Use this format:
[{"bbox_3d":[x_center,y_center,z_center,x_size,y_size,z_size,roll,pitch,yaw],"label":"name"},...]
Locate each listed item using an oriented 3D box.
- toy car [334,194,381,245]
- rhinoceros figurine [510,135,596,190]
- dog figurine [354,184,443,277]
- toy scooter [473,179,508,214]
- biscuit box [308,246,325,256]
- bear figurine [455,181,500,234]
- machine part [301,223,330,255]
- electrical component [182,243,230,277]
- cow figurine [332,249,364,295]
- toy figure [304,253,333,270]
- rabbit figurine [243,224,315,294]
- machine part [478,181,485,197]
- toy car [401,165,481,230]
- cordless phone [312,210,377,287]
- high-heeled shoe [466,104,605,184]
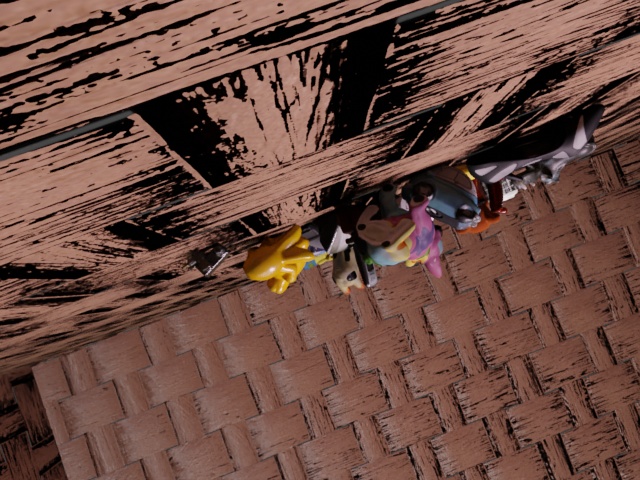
[{"bbox_3d":[0.094,-0.043,1.077,0.053,0.089,0.202,-18,178,41],"label":"toy car"},{"bbox_3d":[0.502,-0.180,1.171,0.190,0.112,0.073,-34,171,39],"label":"rhinoceros figurine"},{"bbox_3d":[0.165,0.013,1.026,0.109,0.219,0.191,18,-119,38],"label":"dog figurine"},{"bbox_3d":[0.357,-0.109,1.215,0.184,0.135,0.075,-19,176,-10],"label":"toy scooter"},{"bbox_3d":[-0.015,0.008,1.424,0.059,0.062,0.202,-23,176,17],"label":"biscuit box"},{"bbox_3d":[0.359,-0.087,1.322,0.120,0.131,0.196,-21,-174,11],"label":"bear figurine"},{"bbox_3d":[-0.003,-0.004,1.253,0.084,0.039,0.138,-28,147,32],"label":"machine part"},{"bbox_3d":[-0.207,0.036,0.984,0.078,0.045,0.102,-49,179,-2],"label":"electrical component"},{"bbox_3d":[0.067,0.044,1.549,0.086,0.195,0.127,-17,142,25],"label":"cow figurine"},{"bbox_3d":[-0.018,0.042,1.748,0.180,0.082,0.089,-28,-166,8],"label":"toy figure"},{"bbox_3d":[-0.090,0.045,1.138,0.162,0.122,0.173,-28,173,23],"label":"rabbit figurine"},{"bbox_3d":[0.475,-0.141,1.738,0.201,0.087,0.201,-20,178,1],"label":"machine part"},{"bbox_3d":[0.246,-0.092,1.047,0.103,0.162,0.109,-63,166,-7],"label":"toy car"},{"bbox_3d":[0.068,0.024,1.185,0.089,0.184,0.146,-18,178,30],"label":"cordless phone"},{"bbox_3d":[0.403,-0.192,1.032,0.145,0.086,0.248,17,137,-23],"label":"high-heeled shoe"}]
